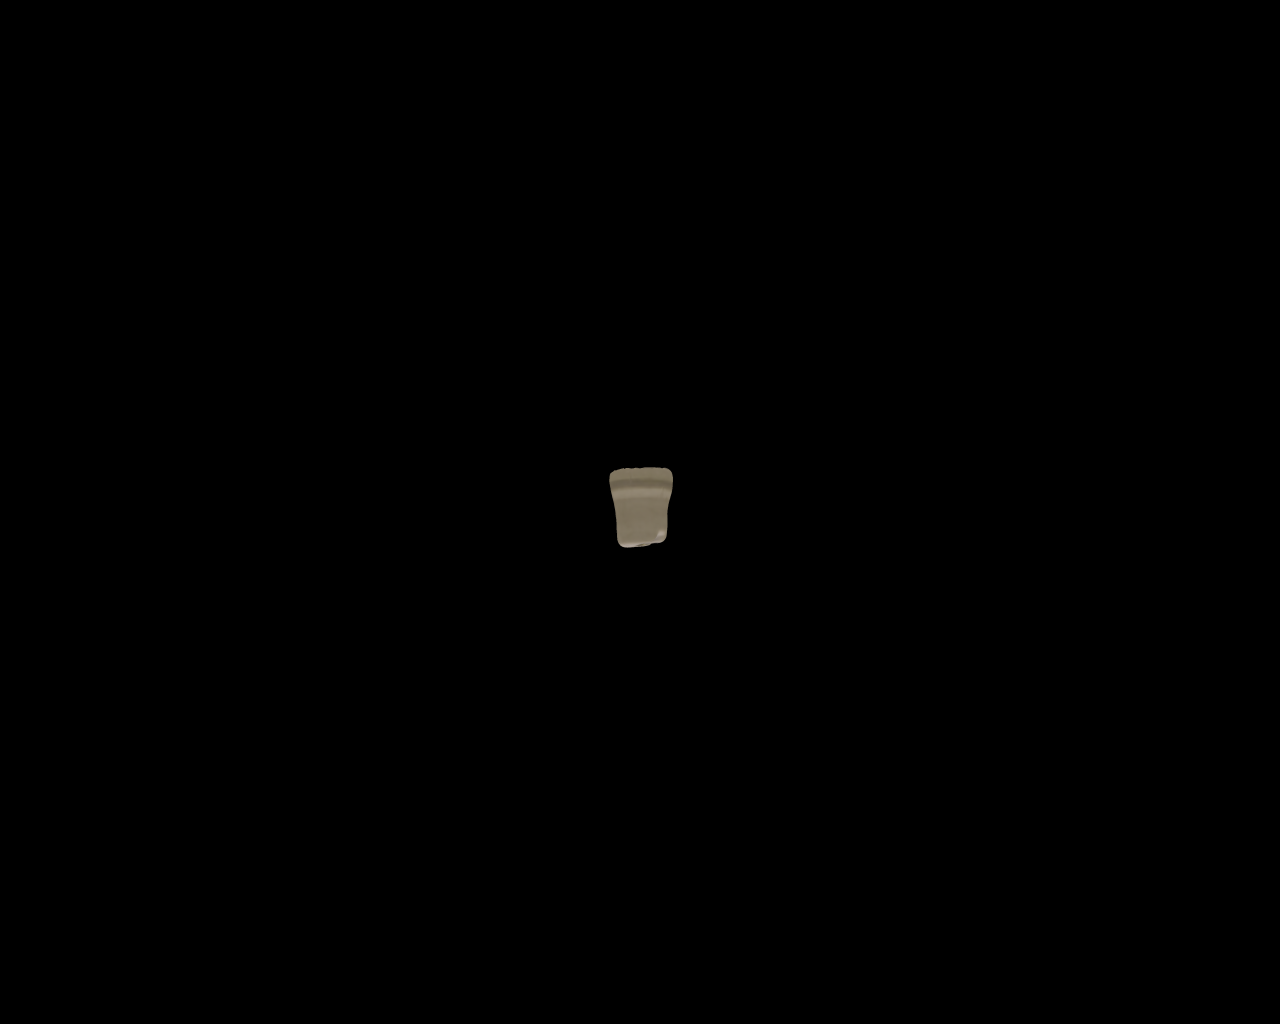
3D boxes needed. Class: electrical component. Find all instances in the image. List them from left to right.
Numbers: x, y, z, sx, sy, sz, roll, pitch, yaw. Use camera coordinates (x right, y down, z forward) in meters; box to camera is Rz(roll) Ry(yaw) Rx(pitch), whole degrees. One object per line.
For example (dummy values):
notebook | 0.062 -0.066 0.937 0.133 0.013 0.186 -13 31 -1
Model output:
electrical component | 0.001 -0.003 0.650 0.040 0.046 0.040 0 -7 0
